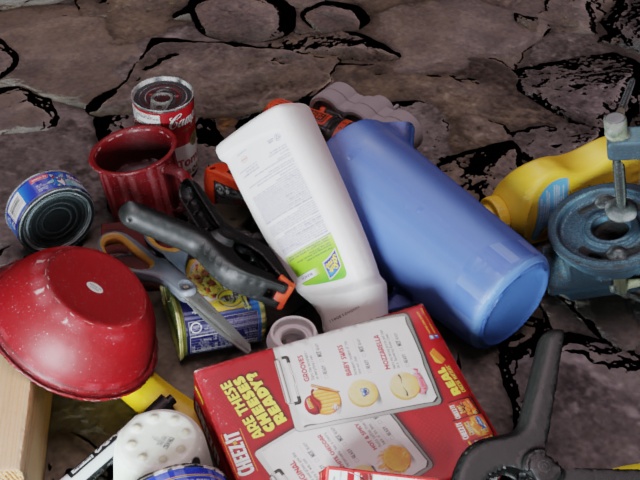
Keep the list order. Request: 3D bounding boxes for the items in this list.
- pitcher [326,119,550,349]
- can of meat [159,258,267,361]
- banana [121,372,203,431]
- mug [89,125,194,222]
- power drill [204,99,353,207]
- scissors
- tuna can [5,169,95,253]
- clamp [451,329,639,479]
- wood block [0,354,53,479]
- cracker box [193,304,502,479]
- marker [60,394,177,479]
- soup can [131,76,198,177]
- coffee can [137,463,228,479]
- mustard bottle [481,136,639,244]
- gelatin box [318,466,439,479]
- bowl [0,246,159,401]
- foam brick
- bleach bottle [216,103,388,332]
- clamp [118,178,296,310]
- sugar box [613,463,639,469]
[{"bbox_3d":[0.094,0.003,1.044,0.144,0.149,0.243,-16,46,-41],"label":"pitcher"},{"bbox_3d":[-0.103,0.059,1.015,0.083,0.057,0.102,-10,42,-15],"label":"can of meat"},{"bbox_3d":[-0.161,0.115,0.965,0.069,0.037,0.198,-19,46,-22],"label":"banana"},{"bbox_3d":[-0.177,-0.060,1.118,0.117,0.081,0.093,13,43,27],"label":"mug"},{"bbox_3d":[-0.022,-0.080,1.176,0.185,0.057,0.187,22,43,26],"label":"power drill"},{"bbox_3d":[-0.117,0.034,0.986,0.202,0.016,0.096,27,44,24],"label":"scissors"},{"bbox_3d":[-0.273,-0.027,1.086,0.086,0.086,0.034,-23,49,-25],"label":"tuna can"},{"bbox_3d":[0.166,0.170,0.827,0.209,0.036,0.165,-25,65,-20],"label":"clamp"},{"bbox_3d":[-0.278,0.139,0.895,0.090,0.090,0.206,-3,41,-5],"label":"wood block"},{"bbox_3d":[0.022,0.159,0.881,0.213,0.072,0.164,-16,55,-18],"label":"cracker box"},{"bbox_3d":[-0.169,0.171,0.890,0.121,0.020,0.020,-40,54,-16],"label":"marker"},{"bbox_3d":[-0.171,-0.120,1.181,0.068,0.102,0.068,1,41,-1],"label":"soup can"},{"bbox_3d":[-0.089,0.248,0.768,0.102,0.103,0.140,-15,44,-18],"label":"coffee can"},{"bbox_3d":[0.239,-0.044,1.111,0.191,0.096,0.058,-18,46,-20],"label":"mustard bottle"},{"bbox_3d":[0.041,0.209,0.785,0.089,0.030,0.073,8,65,-6],"label":"gelatin box"},{"bbox_3d":[-0.201,0.057,0.910,0.162,0.055,0.162,25,34,-18],"label":"bowl"},{"bbox_3d":[-0.178,0.016,1.066,0.078,0.051,0.053,-4,41,-6],"label":"foam brick"},{"bbox_3d":[-0.007,0.001,1.012,0.067,0.103,0.251,-9,73,-54],"label":"bleach bottle"},{"bbox_3d":[-0.094,0.000,1.000,0.171,0.039,0.120,34,32,2],"label":"clamp"},{"bbox_3d":[0.237,0.228,0.840,0.176,0.048,0.093,-7,44,-12],"label":"sugar box"}]
